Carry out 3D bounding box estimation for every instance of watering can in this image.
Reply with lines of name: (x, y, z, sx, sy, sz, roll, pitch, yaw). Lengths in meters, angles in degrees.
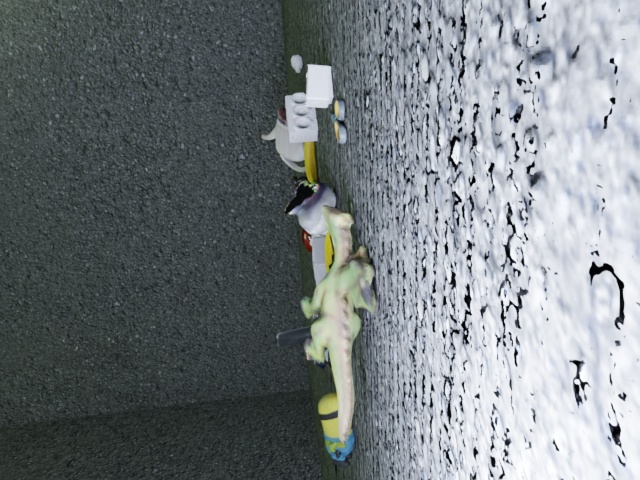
watering can: (-0.127, -0.389, 1.901, 0.105, 0.219, 0.353, -19, 44, -30)

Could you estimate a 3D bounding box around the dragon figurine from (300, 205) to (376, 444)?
dragon figurine: (0.045, 0.125, 0.917, 0.122, 0.419, 0.237, -2, -30, -12)

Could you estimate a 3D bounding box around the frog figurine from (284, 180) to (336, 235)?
frog figurine: (0.004, -0.065, 1.289, 0.121, 0.141, 0.157, -24, -51, 28)
